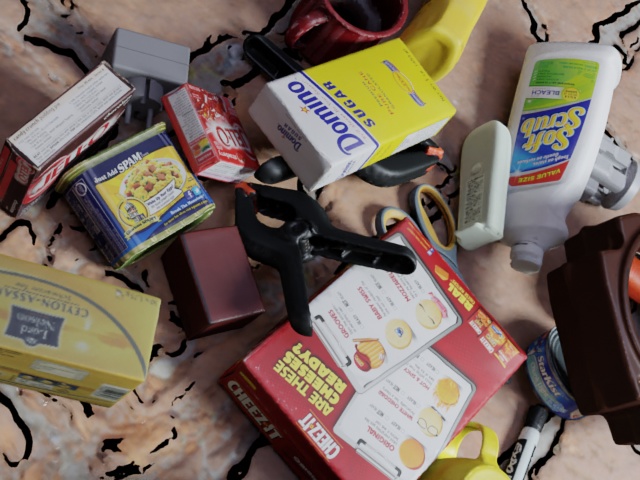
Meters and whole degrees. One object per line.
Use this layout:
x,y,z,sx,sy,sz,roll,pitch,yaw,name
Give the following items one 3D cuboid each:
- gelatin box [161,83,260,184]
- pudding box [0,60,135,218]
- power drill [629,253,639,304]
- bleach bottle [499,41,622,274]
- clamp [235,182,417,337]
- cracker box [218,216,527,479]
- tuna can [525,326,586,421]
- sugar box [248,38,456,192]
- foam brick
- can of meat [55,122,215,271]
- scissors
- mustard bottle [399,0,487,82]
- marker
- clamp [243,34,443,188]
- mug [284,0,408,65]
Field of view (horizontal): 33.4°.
-0.089,-0.088,0.900,0.073,0.030,0.089,66,18,11,gelatin box
-0.202,-0.077,0.829,0.039,0.090,0.113,42,56,-5,pudding box
0.330,0.082,1.055,0.187,0.057,0.184,26,58,-18,power drill
0.231,-0.081,1.054,0.103,0.068,0.250,6,61,18,bleach bottle
-0.006,0.001,0.876,0.120,0.039,0.172,-19,48,-25,clamp
0.047,0.107,0.890,0.164,0.072,0.213,49,57,1,cracker box
0.231,0.122,0.988,0.086,0.034,0.086,22,49,-27,tuna can
0.032,-0.113,0.933,0.175,0.048,0.093,-27,75,-44,sugar box
-0.088,0.034,0.863,0.051,0.053,0.078,-13,77,-31,foam brick
-0.146,-0.034,0.860,0.101,0.058,0.084,-33,88,-34,can of meat
0.109,0.042,0.981,0.096,0.016,0.202,-6,71,-31,scissors
0.136,-0.242,1.068,0.058,0.096,0.191,35,58,-10,mustard bottle
0.178,0.197,0.949,0.020,0.020,0.121,36,57,-10,marker
0.020,-0.107,0.980,0.209,0.036,0.164,8,54,-32,clamp
0.015,-0.207,0.999,0.117,0.082,0.093,-32,86,-34,mug
